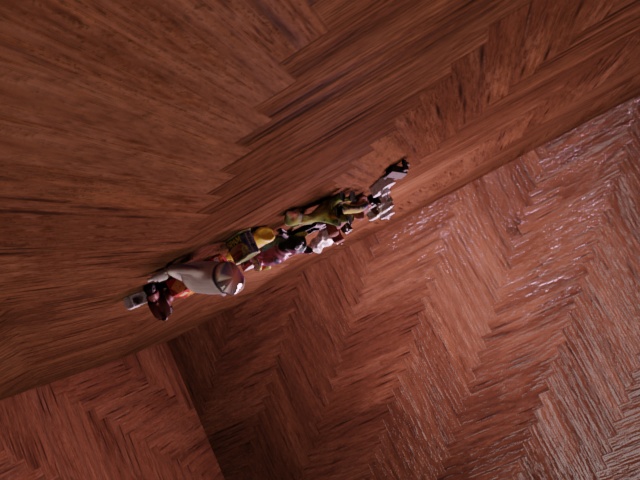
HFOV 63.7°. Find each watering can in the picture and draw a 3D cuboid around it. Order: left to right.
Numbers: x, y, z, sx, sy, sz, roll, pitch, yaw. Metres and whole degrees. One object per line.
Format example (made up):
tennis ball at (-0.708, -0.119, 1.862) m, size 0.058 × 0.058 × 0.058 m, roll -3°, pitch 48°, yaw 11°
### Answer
watering can at (-0.345, 0.135, 1.707) m, size 0.224 × 0.105 × 0.343 m, roll -1°, pitch 161°, yaw 27°

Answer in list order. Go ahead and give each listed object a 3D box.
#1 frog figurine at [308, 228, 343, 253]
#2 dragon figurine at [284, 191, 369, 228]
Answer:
frog figurine at (0.011, -0.006, 2.358) m, size 0.159 × 0.122 × 0.139 m, roll -12°, pitch -169°, yaw 18°
dragon figurine at (0.006, -0.092, 1.837) m, size 0.241 × 0.122 × 0.411 m, roll -11°, pitch 178°, yaw 25°
